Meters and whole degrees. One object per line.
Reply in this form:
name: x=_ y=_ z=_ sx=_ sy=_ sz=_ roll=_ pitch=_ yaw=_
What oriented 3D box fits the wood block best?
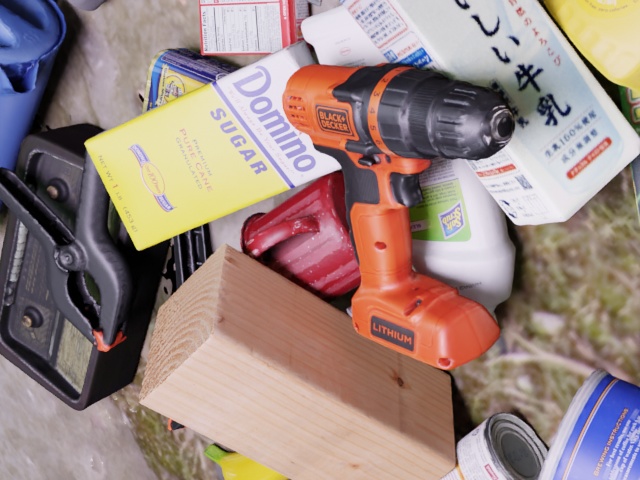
wood block: x=-0.011 y=0.104 z=0.750 sx=0.206 sy=0.091 sz=0.090 roll=32 pitch=126 yaw=-22

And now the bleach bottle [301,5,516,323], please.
bleach bottle: x=0.071 y=-0.046 z=0.743 sx=0.103 sy=0.068 sz=0.251 roll=-12 pitch=98 yaw=35

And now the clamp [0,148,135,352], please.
clamp: x=-0.202 y=0.006 z=0.858 sx=0.120 sy=0.039 sz=0.171 roll=-1 pitch=103 yaw=33

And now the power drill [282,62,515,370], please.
power drill: x=0.058 y=-0.017 z=0.655 sx=0.185 sy=0.057 sz=0.187 roll=20 pitch=130 yaw=53

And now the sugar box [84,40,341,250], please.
sugar box: x=-0.073 y=-0.066 z=0.772 sx=0.176 sy=0.048 sz=0.093 roll=-21 pitch=101 yaw=23

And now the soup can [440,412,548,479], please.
soup can: x=0.110 y=0.177 z=0.771 sx=0.102 sy=0.068 sz=0.068 roll=-43 pitch=78 yaw=33

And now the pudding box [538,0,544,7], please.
pudding box: x=0.121 y=-0.210 z=0.680 sx=0.090 sy=0.039 sz=0.114 roll=37 pitch=118 yaw=21

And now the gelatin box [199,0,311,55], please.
gelatin box: x=-0.051 y=-0.177 z=0.805 sx=0.089 sy=0.030 sz=0.073 roll=7 pitch=106 yaw=34

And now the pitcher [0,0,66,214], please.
pitcher: x=-0.318 y=-0.115 z=0.933 sx=0.145 sy=0.149 sz=0.243 roll=21 pitch=129 yaw=-10

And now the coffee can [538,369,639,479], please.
coffee can: x=0.207 y=0.148 z=0.610 sx=0.140 sy=0.102 sz=0.103 roll=22 pitch=114 yaw=26

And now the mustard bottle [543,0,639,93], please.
mustard bottle: x=0.218 y=-0.183 z=0.606 sx=0.192 sy=0.058 sz=0.096 roll=-48 pitch=51 yaw=29

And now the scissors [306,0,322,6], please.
scissors: x=-0.049 y=-0.228 z=0.760 sx=0.202 sy=0.016 sz=0.096 roll=26 pitch=98 yaw=43

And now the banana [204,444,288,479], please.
banana: x=-0.030 y=0.154 z=0.875 sx=0.070 sy=0.037 sz=0.198 roll=51 pitch=123 yaw=11

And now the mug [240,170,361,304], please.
mug: x=-0.005 y=0.001 z=0.774 sx=0.082 sy=0.117 sz=0.093 roll=-33 pitch=67 yaw=30

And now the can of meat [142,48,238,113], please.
can of meat: x=-0.093 y=-0.093 z=0.839 sx=0.084 sy=0.057 sz=0.102 roll=25 pitch=115 yaw=28

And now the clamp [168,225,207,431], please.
clamp: x=-0.093 y=0.080 z=0.869 sx=0.165 sy=0.036 sz=0.210 roll=46 pitch=133 yaw=49
